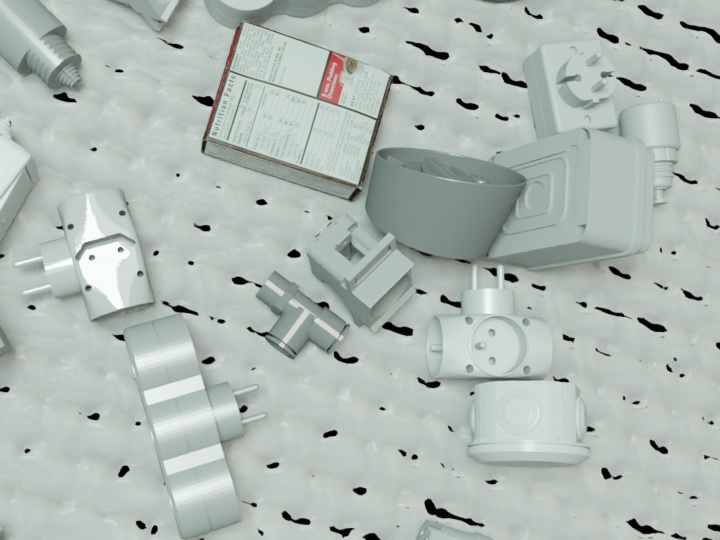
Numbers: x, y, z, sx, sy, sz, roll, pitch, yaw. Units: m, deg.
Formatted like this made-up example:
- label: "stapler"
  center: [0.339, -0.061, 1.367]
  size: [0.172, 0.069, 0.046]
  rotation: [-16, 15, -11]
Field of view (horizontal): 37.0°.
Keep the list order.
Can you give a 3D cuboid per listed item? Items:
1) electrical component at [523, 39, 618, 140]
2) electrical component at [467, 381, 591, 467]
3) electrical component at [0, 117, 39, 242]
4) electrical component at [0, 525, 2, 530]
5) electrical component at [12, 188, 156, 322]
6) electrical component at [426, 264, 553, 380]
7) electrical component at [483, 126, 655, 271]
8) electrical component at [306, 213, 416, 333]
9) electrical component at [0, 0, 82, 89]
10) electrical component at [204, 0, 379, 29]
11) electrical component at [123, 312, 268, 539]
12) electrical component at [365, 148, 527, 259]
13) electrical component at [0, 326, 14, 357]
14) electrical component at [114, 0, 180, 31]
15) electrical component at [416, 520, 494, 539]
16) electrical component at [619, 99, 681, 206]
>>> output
- label: "electrical component"
  center: [0.155, -0.130, 0.757]
  size: [0.047, 0.077, 0.065]
  rotation: [-9, 84, -13]
- label: "electrical component"
  center: [0.112, 0.103, 0.713]
  size: [0.080, 0.080, 0.051]
  rotation: [5, 76, -11]
- label: "electrical component"
  center: [-0.241, -0.052, 0.671]
  size: [0.061, 0.062, 0.096]
  rotation: [34, 77, -5]
- label: "electrical component"
  center: [-0.260, 0.172, 0.633]
  size: [0.096, 0.062, 0.061]
  rotation: [-34, 89, -14]
- label: "electrical component"
  center: [-0.179, -0.004, 0.686]
  size: [0.079, 0.043, 0.077]
  rotation: [-16, 85, -13]
- label: "electrical component"
  center: [0.088, 0.035, 0.735]
  size: [0.077, 0.044, 0.079]
  rotation: [2, 81, -12]
- label: "electrical component"
  center: [0.138, -0.044, 0.720]
  size: [0.057, 0.113, 0.078]
  rotation: [10, 79, -29]
- label: "electrical component"
  center: [0.000, 0.000, 0.710]
  size: [0.042, 0.081, 0.064]
  rotation: [-43, 69, -14]
- label: "electrical component"
  center: [-0.214, -0.150, 0.701]
  size: [0.081, 0.043, 0.043]
  rotation: [44, 76, -3]
- label: "electrical component"
  center: [-0.037, -0.209, 0.731]
  size: [0.138, 0.074, 0.052]
  rotation: [-14, 85, -13]
- label: "electrical component"
  center: [-0.096, 0.093, 0.684]
  size: [0.074, 0.052, 0.138]
  rotation: [-16, 85, -14]
- label: "electrical component"
  center: [0.054, -0.052, 0.710]
  size: [0.099, 0.099, 0.064]
  rotation: [14, 118, -9]
- label: "electrical component"
  center: [-0.273, 0.049, 0.641]
  size: [0.113, 0.078, 0.057]
  rotation: [-31, 92, -14]
- label: "electrical component"
  center: [-0.133, -0.234, 0.716]
  size: [0.063, 0.078, 0.121]
  rotation: [22, 76, 22]
- label: "electrical component"
  center: [0.061, 0.189, 0.710]
  size: [0.046, 0.040, 0.040]
  rotation: [20, 78, -3]
- label: "electrical component"
  center: [0.213, -0.086, 0.781]
  size: [0.040, 0.040, 0.078]
  rotation: [-4, 82, -12]
